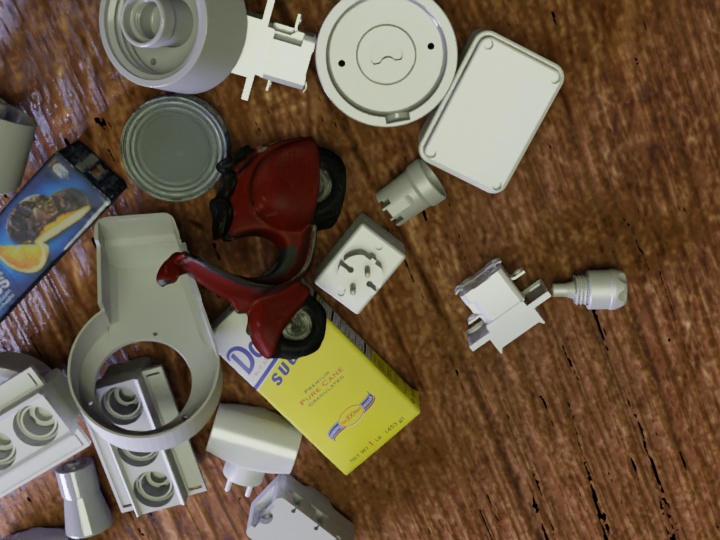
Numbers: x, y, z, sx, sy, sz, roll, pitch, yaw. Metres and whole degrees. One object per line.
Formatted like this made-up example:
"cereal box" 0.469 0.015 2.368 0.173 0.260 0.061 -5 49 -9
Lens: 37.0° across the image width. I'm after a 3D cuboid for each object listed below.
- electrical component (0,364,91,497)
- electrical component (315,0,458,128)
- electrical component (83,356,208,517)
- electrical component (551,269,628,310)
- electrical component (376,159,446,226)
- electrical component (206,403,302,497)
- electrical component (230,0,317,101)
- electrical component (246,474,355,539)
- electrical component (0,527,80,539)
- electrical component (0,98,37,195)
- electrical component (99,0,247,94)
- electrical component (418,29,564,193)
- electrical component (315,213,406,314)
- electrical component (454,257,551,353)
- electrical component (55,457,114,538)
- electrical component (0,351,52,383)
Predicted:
"electrical component" -0.287 0.133 0.868 0.121 0.063 0.078 -31 105 8
"electrical component" 0.020 -0.170 0.841 0.108 0.060 0.108 0 107 0
"electrical component" -0.188 0.142 0.937 0.079 0.063 0.121 -15 107 4
"electrical component" 0.195 0.017 0.915 0.061 0.035 0.035 -1 108 3
"electrical component" 0.041 -0.063 0.887 0.046 0.040 0.040 -35 105 16
"electrical component" -0.099 0.165 0.955 0.077 0.044 0.079 17 107 -6
"electrical component" -0.068 -0.172 0.850 0.064 0.042 0.081 16 107 -7
"electrical component" -0.052 0.232 0.970 0.089 0.055 0.050 40 103 -12
"electrical component" -0.295 0.282 0.990 0.077 0.044 0.079 -9 108 3
"electrical component" -0.305 -0.107 0.840 0.099 0.099 0.064 24 100 -8
"electrical component" -0.147 -0.187 0.813 0.108 0.060 0.108 4 100 25
"electrical component" 0.102 -0.127 0.857 0.078 0.057 0.113 25 106 -8
"electrical component" 0.000 0.000 0.886 0.047 0.076 0.065 37 104 -11
"electrical component" 0.118 0.028 0.915 0.081 0.042 0.063 -37 101 9
"electrical component" -0.250 0.202 0.968 0.044 0.044 0.065 -10 102 3
"electrical component" -0.306 0.122 0.931 0.108 0.060 0.108 0 107 -1
